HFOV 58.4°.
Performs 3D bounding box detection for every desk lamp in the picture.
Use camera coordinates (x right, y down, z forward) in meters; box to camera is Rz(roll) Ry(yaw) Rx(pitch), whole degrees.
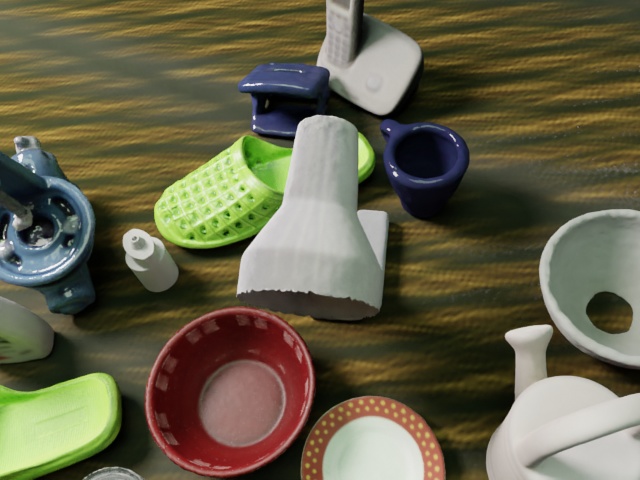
[{"bbox_3d":[0.005,0.002,0.543,0.117,0.214,0.203,4,58,9],"label":"desk lamp"}]

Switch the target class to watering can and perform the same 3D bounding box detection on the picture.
[{"bbox_3d":[0.188,0.151,0.442,0.101,0.194,0.172,-32,60,-13],"label":"watering can"}]

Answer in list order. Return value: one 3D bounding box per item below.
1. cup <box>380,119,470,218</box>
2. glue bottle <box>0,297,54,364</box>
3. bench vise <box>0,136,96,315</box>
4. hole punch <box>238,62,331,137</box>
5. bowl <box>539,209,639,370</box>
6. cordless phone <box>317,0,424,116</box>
[{"bbox_3d":[0.109,-0.078,0.652,0.092,0.095,0.117,-35,61,-15],"label":"cup"},{"bbox_3d":[-0.335,0.074,0.559,0.078,0.173,0.037,-10,57,0],"label":"glue bottle"},{"bbox_3d":[-0.322,-0.043,0.603,0.122,0.220,0.207,-37,61,-16],"label":"bench vise"},{"bbox_3d":[-0.045,-0.198,0.747,0.108,0.091,0.101,6,59,10],"label":"hole punch"},{"bbox_3d":[0.294,0.057,0.560,0.167,0.075,0.167,-3,58,5],"label":"bowl"},{"bbox_3d":[0.061,-0.260,0.719,0.147,0.185,0.094,35,68,24],"label":"cordless phone"}]
